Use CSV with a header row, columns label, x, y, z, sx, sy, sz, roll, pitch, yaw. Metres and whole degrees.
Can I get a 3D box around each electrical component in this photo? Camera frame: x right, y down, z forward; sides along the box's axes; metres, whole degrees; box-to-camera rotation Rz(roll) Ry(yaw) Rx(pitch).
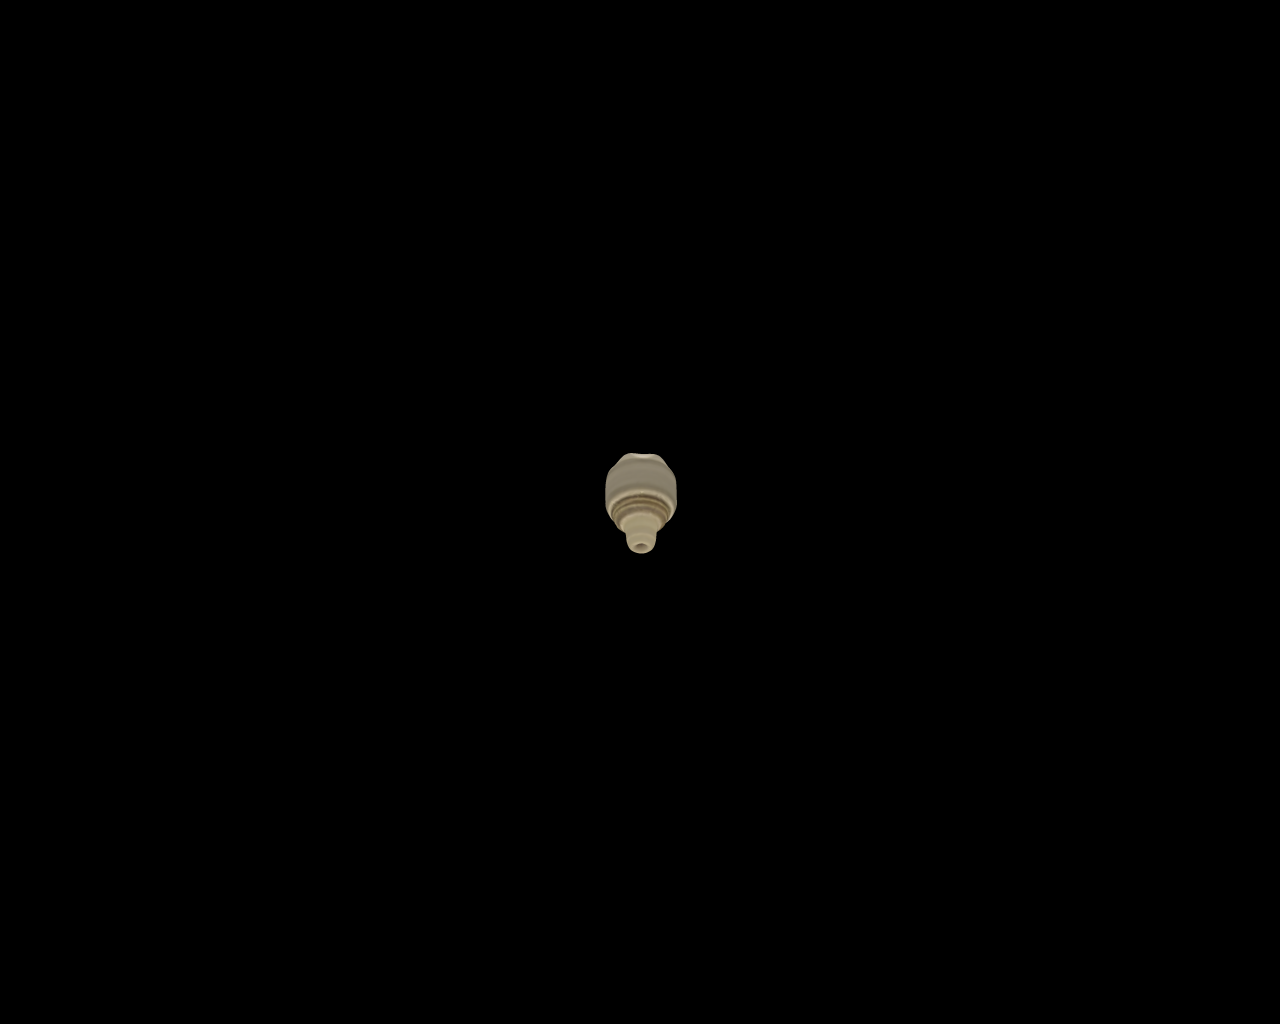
label,x,y,z,sx,sy,sz,roll,pitch,yaw
electrical component,0.001,-0.003,0.650,0.043,0.062,0.043,0,-37,0
